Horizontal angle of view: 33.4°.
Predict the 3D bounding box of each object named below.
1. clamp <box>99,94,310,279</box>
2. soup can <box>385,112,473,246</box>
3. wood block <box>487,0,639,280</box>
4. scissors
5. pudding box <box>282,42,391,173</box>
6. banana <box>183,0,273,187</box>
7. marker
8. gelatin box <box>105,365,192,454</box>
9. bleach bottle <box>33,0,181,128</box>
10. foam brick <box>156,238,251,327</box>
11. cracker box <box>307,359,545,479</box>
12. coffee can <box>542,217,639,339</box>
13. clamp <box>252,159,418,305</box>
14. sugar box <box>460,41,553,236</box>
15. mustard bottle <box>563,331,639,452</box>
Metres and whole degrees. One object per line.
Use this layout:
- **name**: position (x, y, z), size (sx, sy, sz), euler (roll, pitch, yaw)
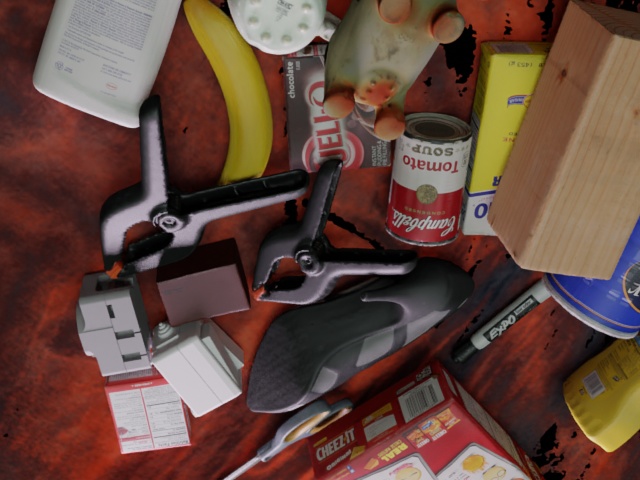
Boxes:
- **clamp**: position (-0.121, -0.028, 0.938), size (0.164, 0.036, 0.210), euler (21, 134, -25)
- **soup can**: position (0.097, -0.055, 0.951), size (0.068, 0.068, 0.102), euler (2, 118, -6)
- **wood block**: position (0.223, -0.080, 0.883), size (0.090, 0.091, 0.206), euler (8, 118, -18)
- **scissors**: position (-0.036, 0.212, 1.110), size (0.096, 0.016, 0.202), euler (-11, 155, -40)
- **pudding box**: position (0.014, -0.116, 0.926), size (0.090, 0.039, 0.113), euler (-5, 119, -2)
- **banana**: position (-0.076, -0.115, 0.921), size (0.069, 0.037, 0.198), euler (-3, 119, -4)
- **marker**: position (0.179, 0.083, 1.061), size (0.121, 0.020, 0.020), euler (-41, 114, 17)
- **gelatin box**: position (-0.171, 0.170, 1.075), size (0.073, 0.030, 0.089), euler (-8, 119, -2)
- **bleach bottle**: position (-0.142, -0.221, 0.844), size (0.102, 0.068, 0.251), euler (20, 113, -16)
- **foam brick**: position (-0.109, 0.039, 0.995), size (0.078, 0.051, 0.053), euler (-13, 119, 2)
- **cracker box**: position (0.115, 0.238, 1.099), size (0.164, 0.072, 0.213), euler (-35, 124, 14)
- **coffee can**: position (0.284, 0.005, 0.979), size (0.102, 0.103, 0.140), euler (22, 115, -16)
- **clamp**: position (-0.006, 0.001, 0.965), size (0.172, 0.039, 0.120), euler (-24, 98, 33)
- **sugar box**: position (0.180, -0.087, 0.952), size (0.093, 0.048, 0.176), euler (1, 118, -6)
- **mustard bottle**: position (0.330, 0.116, 1.048), size (0.058, 0.096, 0.192), euler (37, 110, -21)
